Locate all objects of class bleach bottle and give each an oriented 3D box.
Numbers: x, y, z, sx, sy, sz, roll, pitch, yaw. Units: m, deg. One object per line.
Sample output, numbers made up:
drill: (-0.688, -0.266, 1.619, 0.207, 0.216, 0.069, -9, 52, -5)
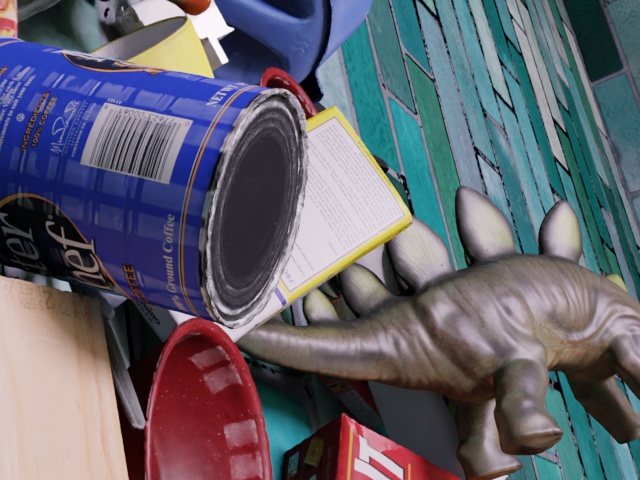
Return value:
bleach bottle: (0.063, 0.079, 0.823, 0.102, 0.068, 0.251, -19, 83, -60)

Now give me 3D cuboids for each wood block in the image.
wood block: (-0.129, 0.126, 0.406, 0.090, 0.091, 0.206, 22, 50, -58)

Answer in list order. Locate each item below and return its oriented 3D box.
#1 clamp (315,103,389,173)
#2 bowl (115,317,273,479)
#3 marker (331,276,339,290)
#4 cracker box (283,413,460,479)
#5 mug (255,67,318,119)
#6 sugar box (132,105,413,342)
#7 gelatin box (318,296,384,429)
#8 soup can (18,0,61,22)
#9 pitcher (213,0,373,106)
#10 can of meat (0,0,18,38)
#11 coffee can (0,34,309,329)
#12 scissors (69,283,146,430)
clamp: (0.018, -0.062, 0.953, 0.171, 0.039, 0.120, 35, 29, -42)
bowl: (-0.075, 0.122, 0.542, 0.162, 0.055, 0.162, -9, 90, -75)
marker: (0.043, 0.071, 0.914, 0.121, 0.020, 0.020, 59, 25, -19)
cracker box: (0.074, 0.233, 0.692, 0.213, 0.072, 0.164, 33, 36, -22)
mug: (-0.047, -0.054, 0.753, 0.093, 0.082, 0.117, 40, 35, -46)
sugar box: (-0.035, -0.003, 0.654, 0.176, 0.048, 0.093, -32, 84, -28)
gelatin box: (0.032, 0.095, 0.857, 0.073, 0.030, 0.089, 50, 30, -29)
soup can: (-0.186, -0.174, 0.582, 0.102, 0.069, 0.068, 67, 23, -3)
pitcher: (-0.034, -0.207, 0.872, 0.242, 0.145, 0.149, -54, 153, -67)
can of meat: (-0.181, -0.085, 0.487, 0.102, 0.057, 0.084, -29, 123, -66)
coffee can: (-0.088, -0.028, 0.465, 0.102, 0.140, 0.103, 13, 90, -72)
scissors: (-0.106, 0.037, 0.535, 0.202, 0.016, 0.096, 54, -2, 38)
